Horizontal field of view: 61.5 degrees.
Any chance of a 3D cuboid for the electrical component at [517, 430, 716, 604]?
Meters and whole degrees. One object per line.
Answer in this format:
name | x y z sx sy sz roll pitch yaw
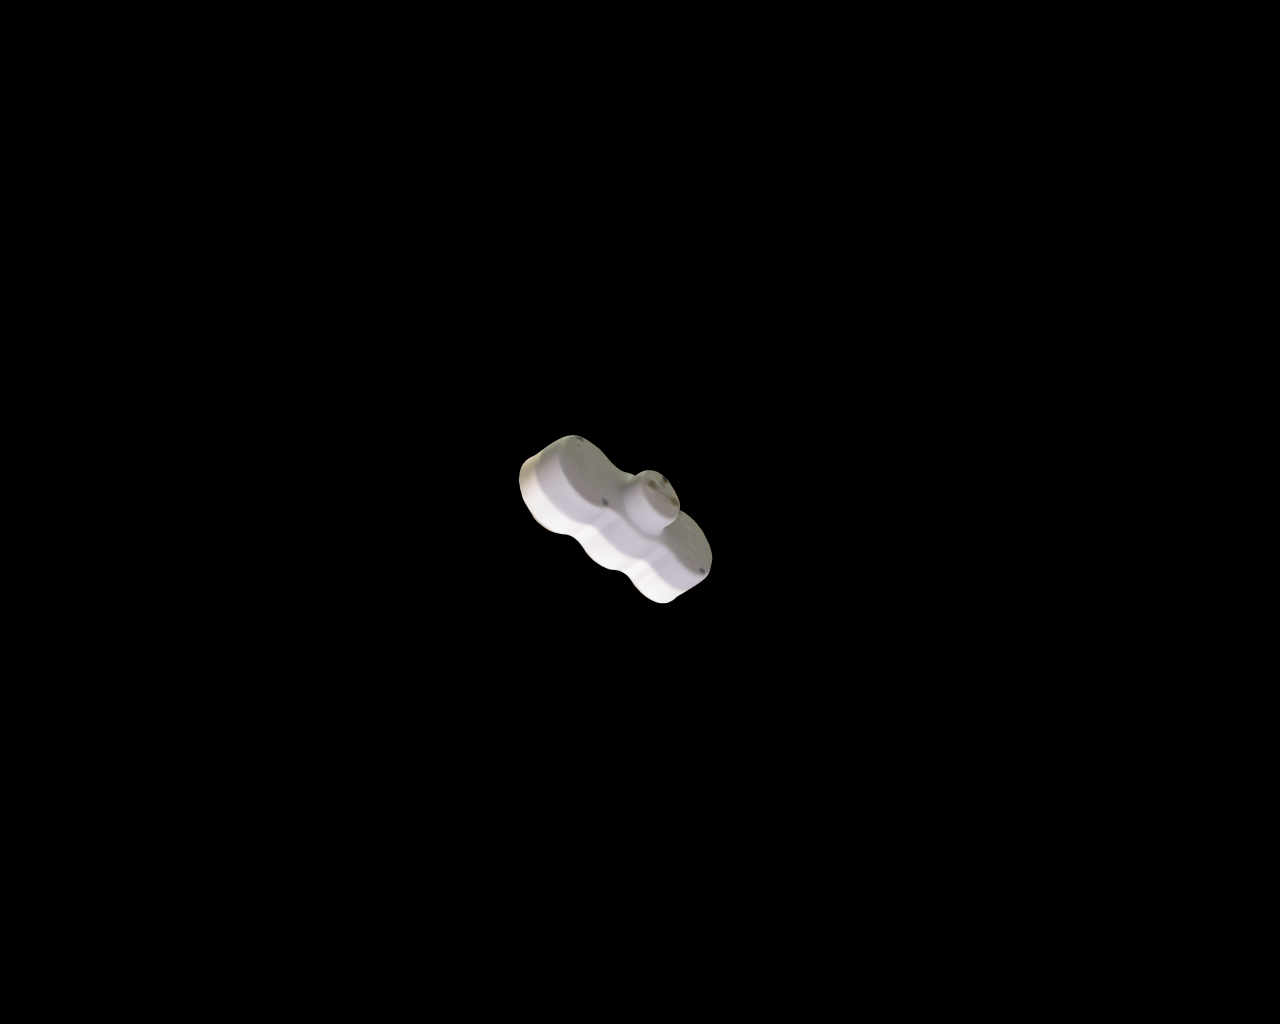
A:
electrical component | 0.001 -0.003 0.650 0.073 0.052 0.138 -33 -54 29
